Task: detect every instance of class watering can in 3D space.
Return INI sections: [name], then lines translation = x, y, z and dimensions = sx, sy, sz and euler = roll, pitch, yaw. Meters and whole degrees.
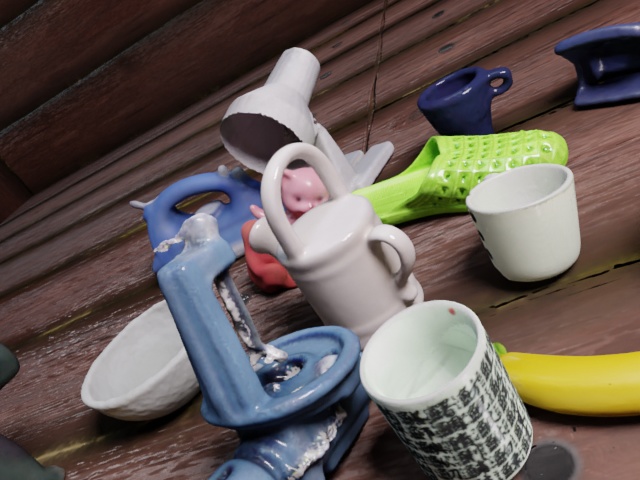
[watering can]
translation = 0.004, 0.003, 0.527
dimensions = 0.172, 0.194, 0.101
euler = -19, 28, 27

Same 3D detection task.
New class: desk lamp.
[desk lamp]
translation = -0.018, -0.146, 0.800
dimensions = 0.117, 0.214, 0.203
euler = -10, 33, 40

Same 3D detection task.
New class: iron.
[iron]
translation = -0.164, -0.046, 0.879
dimensions = 0.257, 0.142, 0.118
euler = -23, 27, 20

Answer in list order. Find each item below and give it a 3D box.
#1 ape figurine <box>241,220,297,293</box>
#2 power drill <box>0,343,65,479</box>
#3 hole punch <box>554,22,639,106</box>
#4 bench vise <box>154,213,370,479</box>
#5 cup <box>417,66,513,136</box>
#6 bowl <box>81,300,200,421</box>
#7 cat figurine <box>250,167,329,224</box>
[ape figurine]
translation = -0.065, 0.016, 0.708
dimensions = 0.076, 0.092, 0.078
euler = -12, 32, 37
[power drill]
translation = -0.366, 0.220, 0.554
dimensions = 0.075, 0.209, 0.230
euler = -7, 35, 43
[hole punch]
translation = 0.339, -0.217, 0.654
dimensions = 0.108, 0.091, 0.101
euler = 3, 43, 52
[bench vise]
translation = -0.040, 0.101, 0.370
dimensions = 0.121, 0.220, 0.207
euler = -24, 26, 19
[cup]
translation = 0.193, -0.160, 0.718
dimensions = 0.117, 0.095, 0.092
euler = -16, 30, 32
[bowl]
translation = -0.170, 0.138, 0.630
dimensions = 0.167, 0.075, 0.167
euler = -26, 26, 14
[cat figurine]
translation = -0.032, -0.046, 0.750
dimensions = 0.127, 0.118, 0.067
euler = -21, 27, 23
